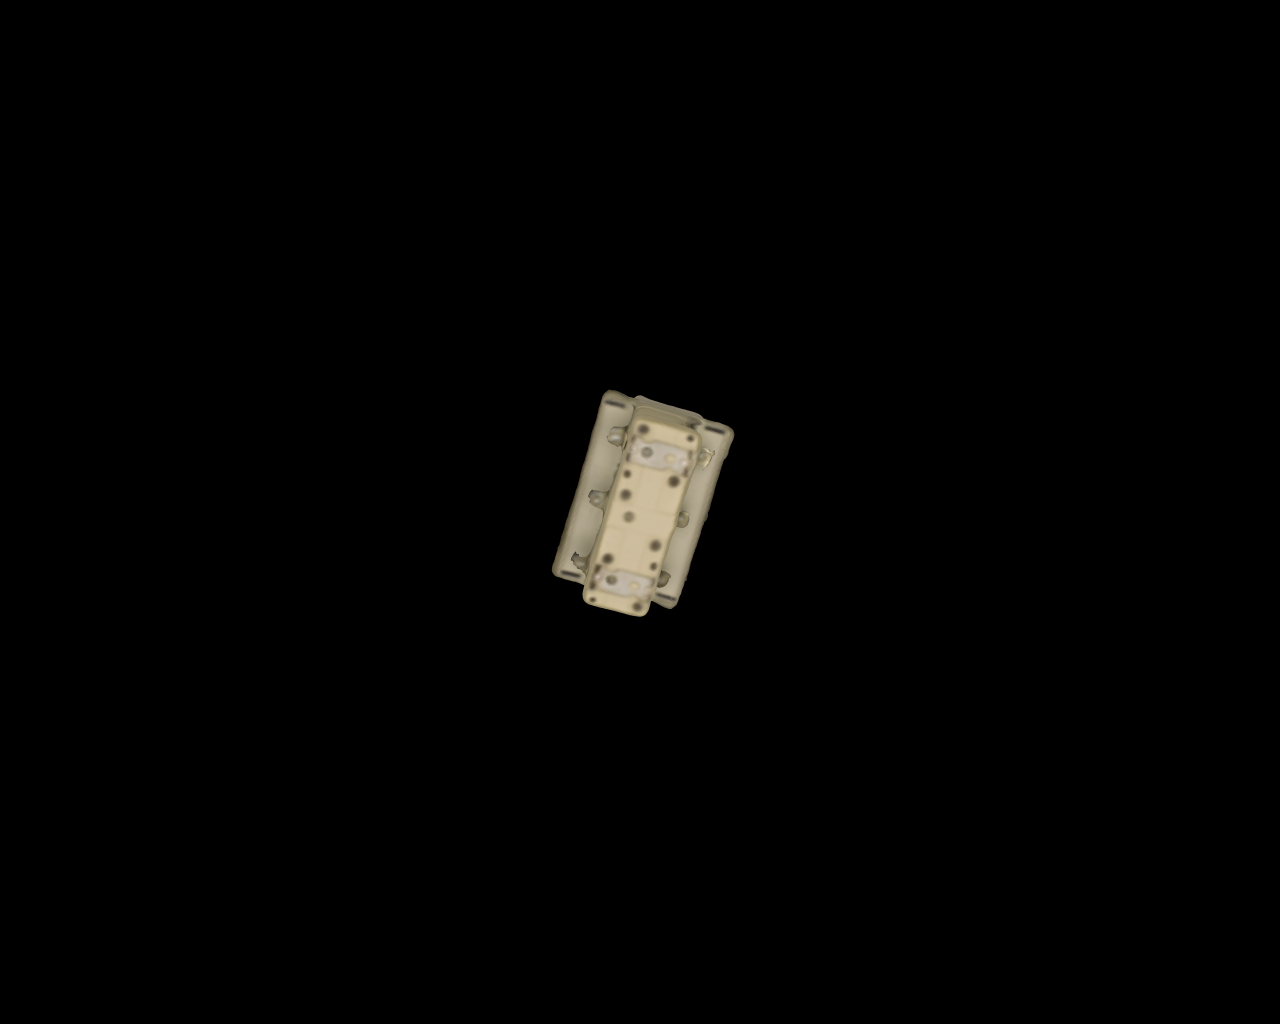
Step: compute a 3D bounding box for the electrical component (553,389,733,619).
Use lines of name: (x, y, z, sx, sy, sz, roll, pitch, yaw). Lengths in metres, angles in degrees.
electrical component: (0.001, -0.003, 0.650, 0.079, 0.121, 0.063, 17, 16, -5)
